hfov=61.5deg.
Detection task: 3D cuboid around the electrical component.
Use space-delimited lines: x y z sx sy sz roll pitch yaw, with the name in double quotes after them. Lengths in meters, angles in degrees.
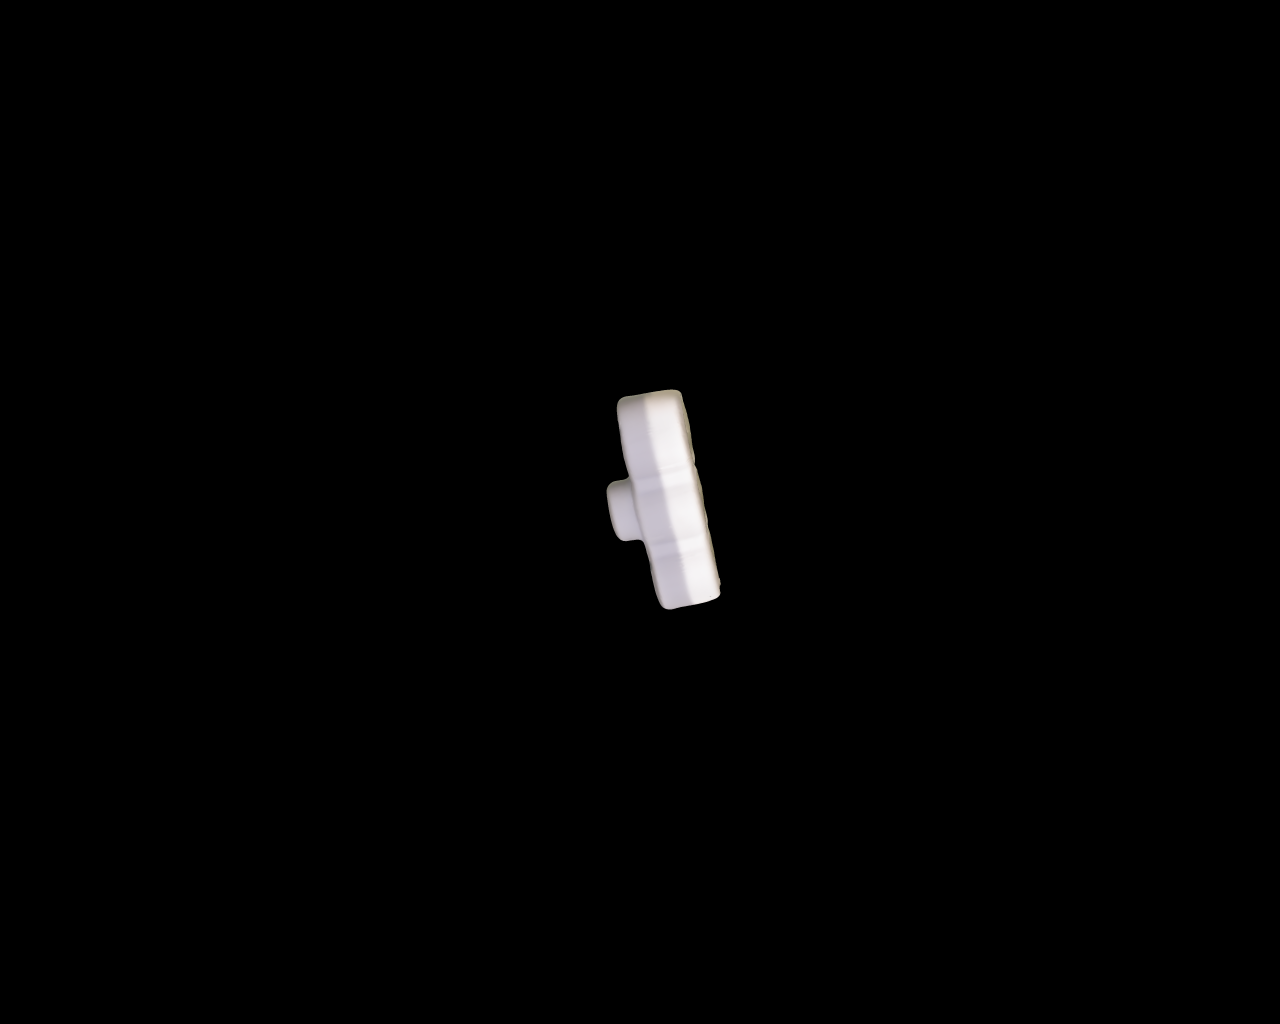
0.001 -0.003 0.650 0.074 0.138 0.052 -11 24 5 "electrical component"
